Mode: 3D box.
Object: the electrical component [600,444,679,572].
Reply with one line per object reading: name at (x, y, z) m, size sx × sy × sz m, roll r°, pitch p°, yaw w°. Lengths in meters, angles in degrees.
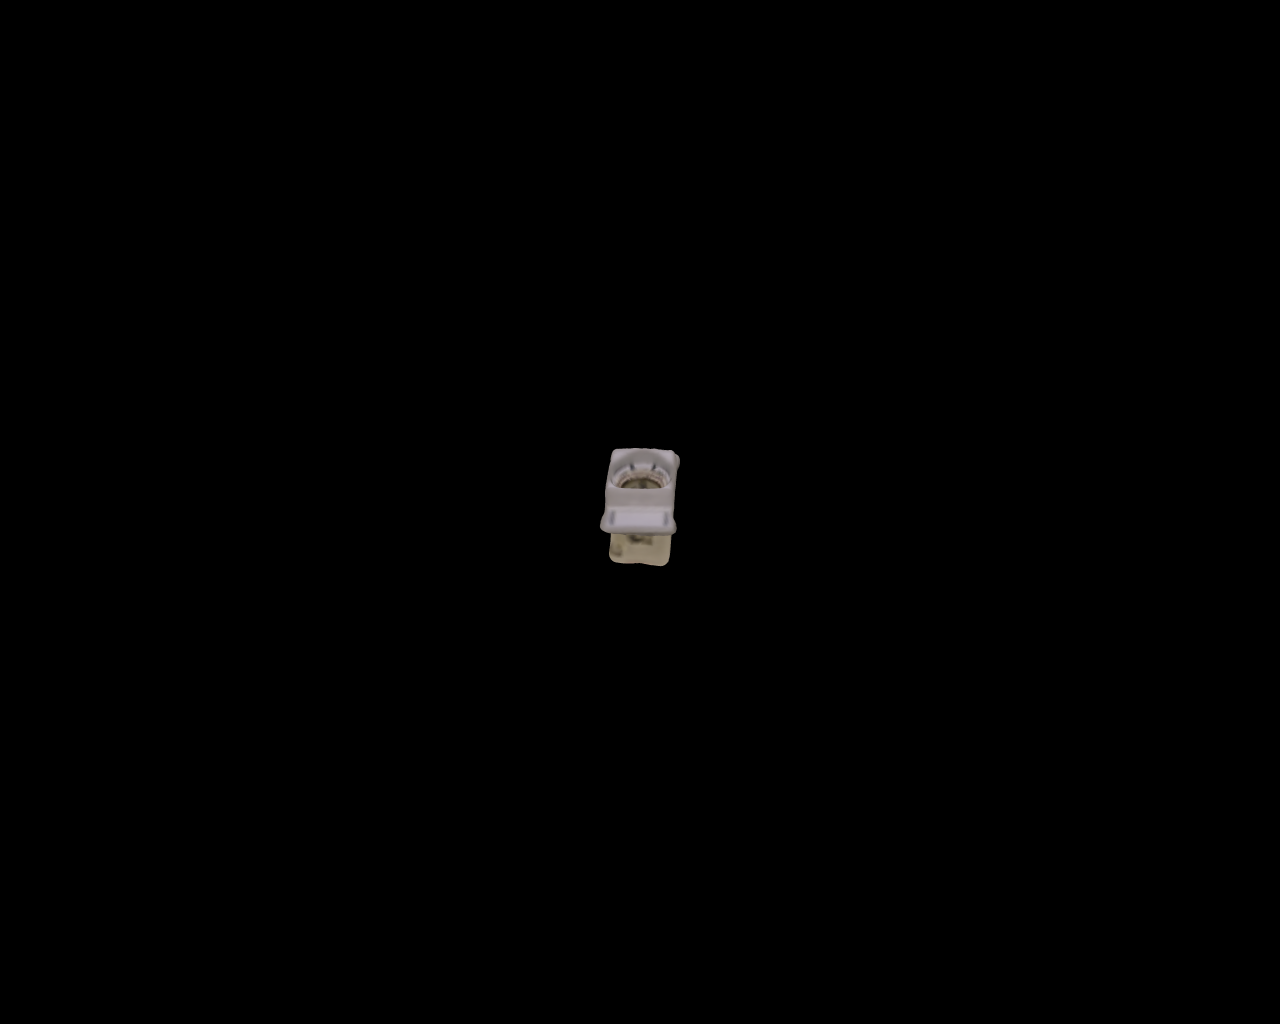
electrical component at (0.001, -0.003, 0.650) m, size 0.042 × 0.063 × 0.081 m, roll 3°, pitch 37°, yaw 4°
